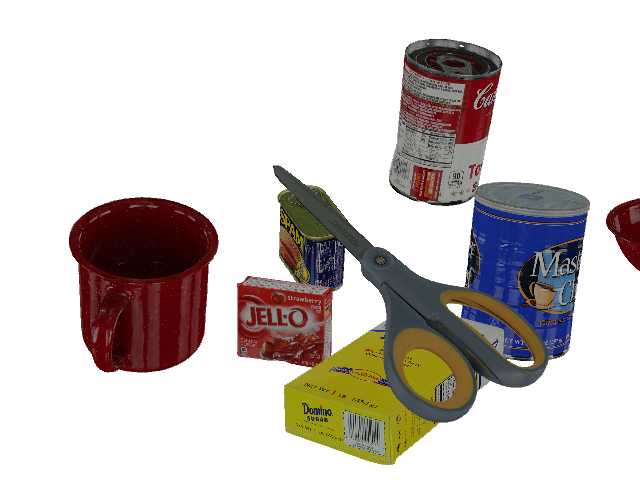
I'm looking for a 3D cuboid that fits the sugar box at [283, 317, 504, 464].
[{"bbox_3d":[0.061,0.104,0.816,0.093,0.048,0.175,13,26,33],"label":"sugar box"}]

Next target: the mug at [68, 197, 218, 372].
[{"bbox_3d":[-0.117,0.037,0.682,0.093,0.081,0.117,11,35,6],"label":"mug"}]

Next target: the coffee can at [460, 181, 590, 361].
[{"bbox_3d":[0.185,0.026,0.976,0.103,0.140,0.103,4,16,-1],"label":"coffee can"}]

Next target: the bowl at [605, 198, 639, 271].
[{"bbox_3d":[0.377,0.005,1.102,0.162,0.055,0.162,-3,23,1],"label":"bowl"}]

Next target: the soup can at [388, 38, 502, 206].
[{"bbox_3d":[0.087,-0.084,0.764,0.068,0.102,0.068,5,30,-3],"label":"soup can"}]

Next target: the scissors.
[{"bbox_3d":[0.028,0.030,0.590,0.202,0.016,0.096,31,52,19],"label":"scissors"}]

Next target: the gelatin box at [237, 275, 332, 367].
[{"bbox_3d":[-0.034,0.076,0.999,0.089,0.073,0.030,7,17,18],"label":"gelatin box"}]

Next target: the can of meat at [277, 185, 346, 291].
[{"bbox_3d":[-0.010,0.000,1.214,0.057,0.084,0.102,-13,38,-20],"label":"can of meat"}]
